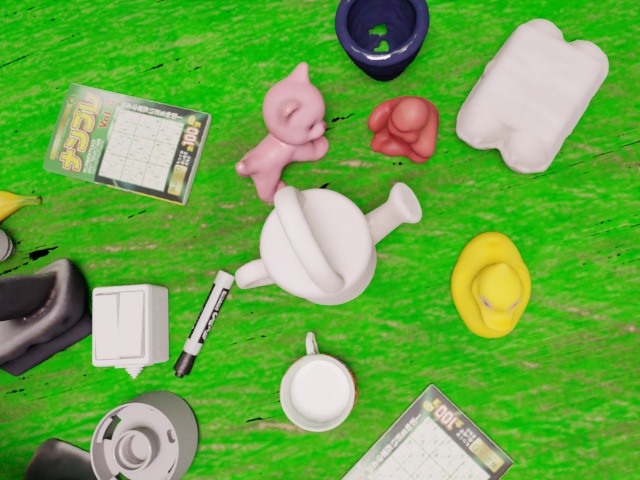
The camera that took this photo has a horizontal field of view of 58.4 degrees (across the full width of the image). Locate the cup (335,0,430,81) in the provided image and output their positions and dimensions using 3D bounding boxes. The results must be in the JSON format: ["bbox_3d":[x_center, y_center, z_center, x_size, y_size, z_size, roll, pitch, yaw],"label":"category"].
[{"bbox_3d":[0.071,-0.218,0.592,0.091,0.095,0.118,27,86,10],"label":"cup"}]

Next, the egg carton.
[{"bbox_3d":[0.211,-0.145,0.577,0.107,0.069,0.150,32,87,11],"label":"egg carton"}]

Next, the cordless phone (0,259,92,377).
[{"bbox_3d":[-0.322,0.076,0.552,0.147,0.185,0.094,-35,79,1],"label":"cordless phone"}]

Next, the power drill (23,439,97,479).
[{"bbox_3d":[-0.282,0.243,0.511,0.229,0.208,0.076,17,84,9],"label":"power drill"}]

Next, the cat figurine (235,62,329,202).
[{"bbox_3d":[-0.039,-0.109,0.579,0.067,0.118,0.128,42,89,11],"label":"cat figurine"}]

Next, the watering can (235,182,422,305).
[{"bbox_3d":[0.004,0.000,0.518,0.173,0.194,0.101,-45,79,-1],"label":"watering can"}]

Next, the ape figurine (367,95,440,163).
[{"bbox_3d":[0.088,-0.117,0.577,0.076,0.092,0.078,-35,79,1],"label":"ape figurine"}]

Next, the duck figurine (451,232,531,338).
[{"bbox_3d":[0.167,0.041,0.547,0.077,0.086,0.104,2,82,8],"label":"duck figurine"}]
